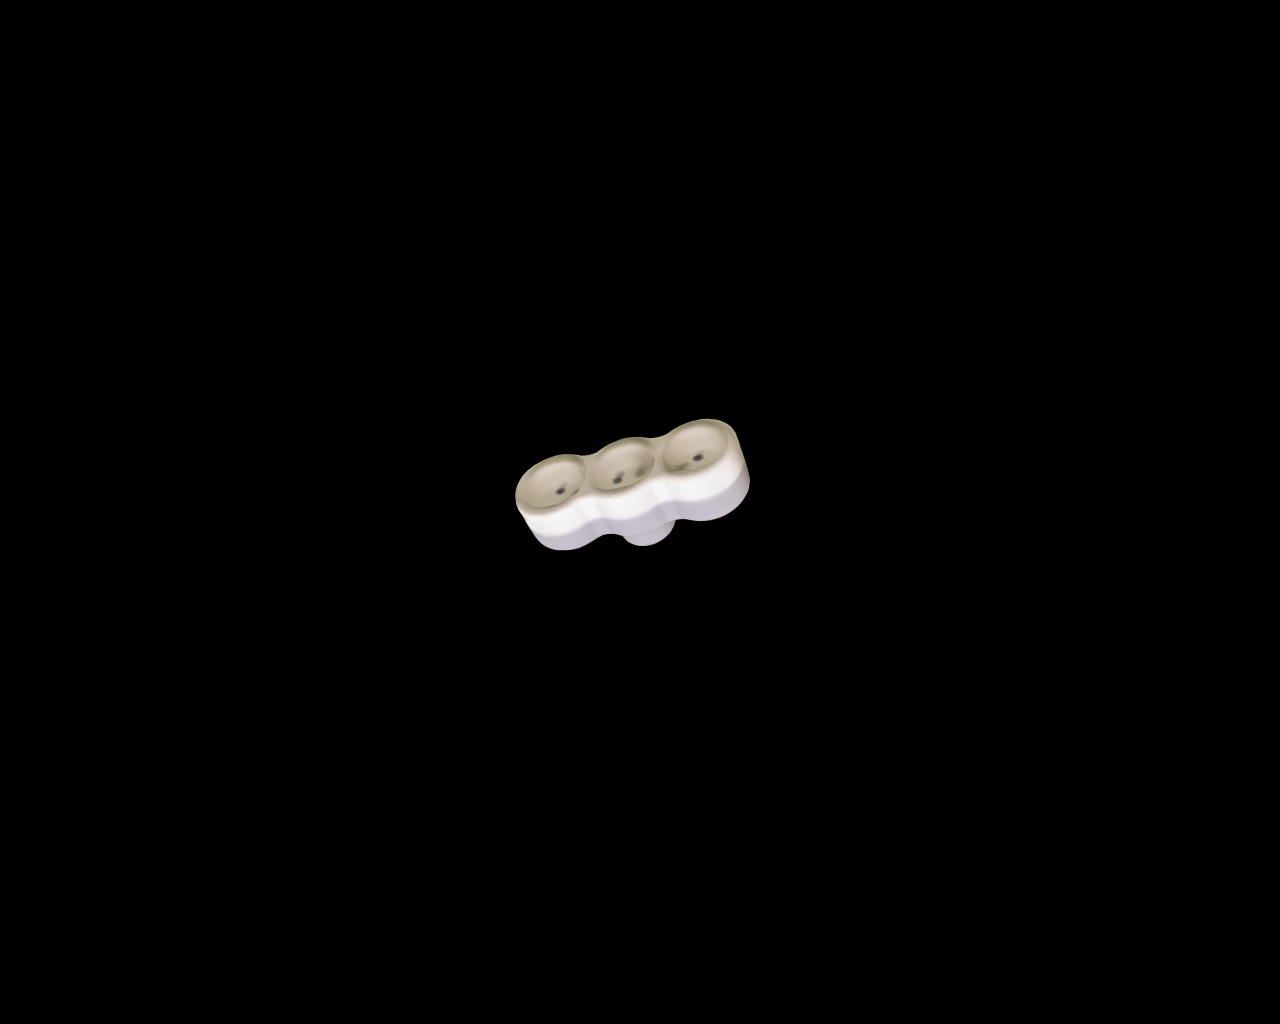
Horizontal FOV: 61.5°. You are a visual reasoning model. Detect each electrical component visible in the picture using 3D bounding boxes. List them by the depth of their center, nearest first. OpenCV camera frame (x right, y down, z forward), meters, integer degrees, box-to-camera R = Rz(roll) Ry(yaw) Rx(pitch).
[{"bbox_3d":[0.001,-0.003,0.650,0.138,0.052,0.073,-13,-47,12],"label":"electrical component"}]
